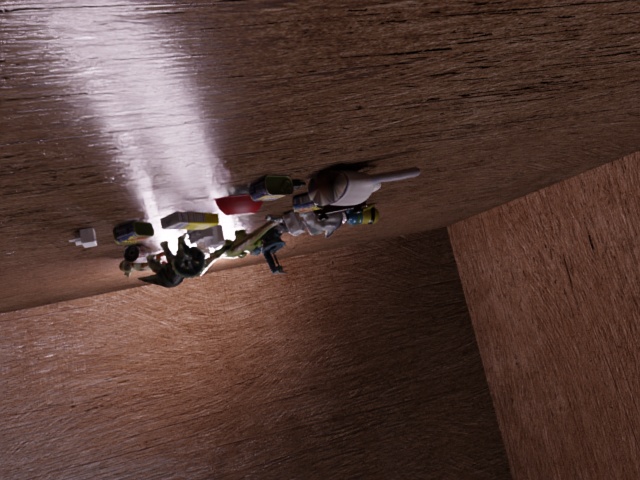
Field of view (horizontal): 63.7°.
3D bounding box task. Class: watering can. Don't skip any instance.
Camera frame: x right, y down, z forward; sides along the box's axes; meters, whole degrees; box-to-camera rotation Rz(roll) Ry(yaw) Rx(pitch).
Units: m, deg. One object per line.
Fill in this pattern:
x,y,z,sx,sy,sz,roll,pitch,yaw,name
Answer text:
0.111,-0.169,1.561,0.344,0.105,0.225,-18,-10,41,watering can

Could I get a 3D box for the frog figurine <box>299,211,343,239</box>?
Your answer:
0.006,-0.100,1.978,0.158,0.140,0.121,41,-37,-23,frog figurine

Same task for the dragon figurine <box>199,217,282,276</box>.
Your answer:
-0.338,0.024,2.099,0.407,0.122,0.245,-32,4,17,dragon figurine
